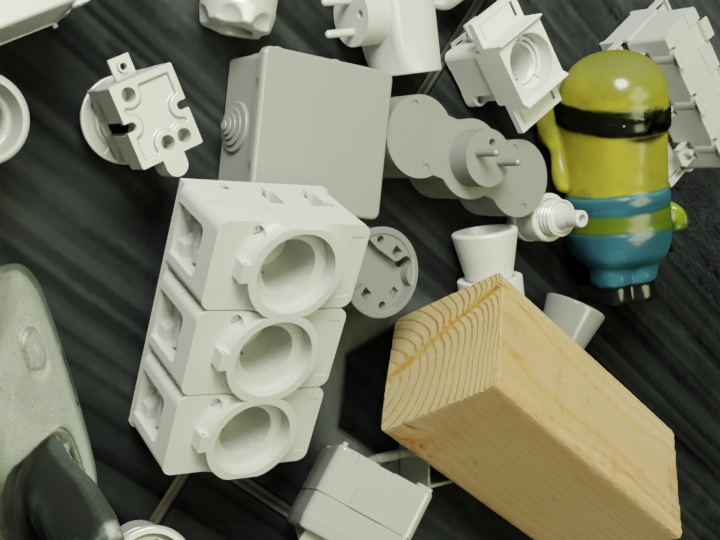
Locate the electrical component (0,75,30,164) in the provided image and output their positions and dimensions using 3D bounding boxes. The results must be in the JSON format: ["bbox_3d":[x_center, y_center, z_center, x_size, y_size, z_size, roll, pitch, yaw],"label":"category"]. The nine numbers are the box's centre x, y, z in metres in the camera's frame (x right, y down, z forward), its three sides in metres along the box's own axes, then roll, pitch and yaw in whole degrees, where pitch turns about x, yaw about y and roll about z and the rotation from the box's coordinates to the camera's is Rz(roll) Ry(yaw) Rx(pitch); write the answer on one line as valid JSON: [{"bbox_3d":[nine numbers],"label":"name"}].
[{"bbox_3d":[-0.191,-0.072,0.520,0.045,0.055,0.045,-4,96,-35],"label":"electrical component"}]

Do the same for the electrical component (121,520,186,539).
[{"bbox_3d":[-0.117,0.157,0.585,0.044,0.065,0.044,2,84,-18],"label":"electrical component"}]

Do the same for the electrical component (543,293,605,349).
[{"bbox_3d":[0.143,0.055,0.772,0.044,0.044,0.065,28,84,-33],"label":"electrical component"}]

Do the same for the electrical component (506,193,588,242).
[{"bbox_3d":[0.131,-0.036,0.742,0.035,0.061,0.035,-4,96,-35],"label":"electrical component"}]

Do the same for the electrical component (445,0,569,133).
[{"bbox_3d":[0.094,-0.135,0.707,0.042,0.064,0.081,-40,115,-24],"label":"electrical component"}]

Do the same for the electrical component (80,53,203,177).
[{"bbox_3d":[-0.119,-0.080,0.569,0.048,0.055,0.066,-31,110,-29],"label":"electrical component"}]

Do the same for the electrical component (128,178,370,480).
[{"bbox_3d":[-0.060,0.033,0.583,0.089,0.062,0.150,0,117,-35],"label":"electrical component"}]

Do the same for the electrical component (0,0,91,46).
[{"bbox_3d":[-0.180,-0.140,0.515,0.096,0.062,0.061,-31,104,-29],"label":"electrical component"}]

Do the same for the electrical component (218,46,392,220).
[{"bbox_3d":[-0.034,-0.078,0.632,0.100,0.048,0.099,5,91,-35],"label":"electrical component"}]

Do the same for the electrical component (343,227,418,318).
[{"bbox_3d":[0.000,0.000,0.663,0.055,0.047,0.055,-3,96,-35],"label":"electrical component"}]

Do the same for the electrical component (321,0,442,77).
[{"bbox_3d":[0.011,-0.157,0.659,0.079,0.043,0.077,-13,102,-33],"label":"electrical component"}]

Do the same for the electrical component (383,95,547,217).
[{"bbox_3d":[0.071,-0.071,0.690,0.138,0.074,0.052,18,84,-34],"label":"electrical component"}]

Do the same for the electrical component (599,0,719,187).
[{"bbox_3d":[0.241,-0.134,0.809,0.078,0.063,0.121,-45,117,-23],"label":"electrical component"}]

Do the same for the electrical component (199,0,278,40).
[{"bbox_3d":[-0.066,-0.164,0.606,0.043,0.043,0.062,11,86,-35],"label":"electrical component"}]

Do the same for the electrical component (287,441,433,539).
[{"bbox_3d":[-0.005,0.146,0.650,0.062,0.096,0.061,29,76,-3],"label":"electrical component"}]

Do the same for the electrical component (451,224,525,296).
[{"bbox_3d":[0.087,0.000,0.725,0.045,0.045,0.055,-14,102,-33],"label":"electrical component"}]

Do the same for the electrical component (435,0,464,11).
[{"bbox_3d":[0.072,-0.199,0.701,0.065,0.044,0.044,-29,110,-35],"label":"electrical component"}]
